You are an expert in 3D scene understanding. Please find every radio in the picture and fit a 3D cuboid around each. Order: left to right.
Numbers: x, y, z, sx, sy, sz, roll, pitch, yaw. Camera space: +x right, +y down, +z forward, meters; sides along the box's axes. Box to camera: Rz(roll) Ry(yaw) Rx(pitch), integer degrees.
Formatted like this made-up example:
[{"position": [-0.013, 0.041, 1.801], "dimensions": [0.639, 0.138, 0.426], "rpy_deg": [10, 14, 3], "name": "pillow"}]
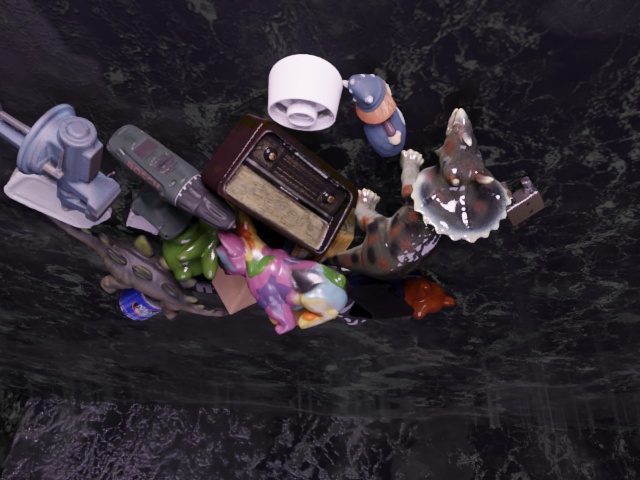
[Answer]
[{"position": [-0.052, -0.081, 0.817], "dimensions": [0.229, 0.131, 0.073], "rpy_deg": [33, 179, -41], "name": "radio"}]

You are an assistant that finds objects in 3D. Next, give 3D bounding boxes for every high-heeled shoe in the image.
[{"position": [0.096, 0.149, 1.288], "dimensions": [0.145, 0.086, 0.248], "rpy_deg": [10, 156, -15], "name": "high-heeled shoe"}]

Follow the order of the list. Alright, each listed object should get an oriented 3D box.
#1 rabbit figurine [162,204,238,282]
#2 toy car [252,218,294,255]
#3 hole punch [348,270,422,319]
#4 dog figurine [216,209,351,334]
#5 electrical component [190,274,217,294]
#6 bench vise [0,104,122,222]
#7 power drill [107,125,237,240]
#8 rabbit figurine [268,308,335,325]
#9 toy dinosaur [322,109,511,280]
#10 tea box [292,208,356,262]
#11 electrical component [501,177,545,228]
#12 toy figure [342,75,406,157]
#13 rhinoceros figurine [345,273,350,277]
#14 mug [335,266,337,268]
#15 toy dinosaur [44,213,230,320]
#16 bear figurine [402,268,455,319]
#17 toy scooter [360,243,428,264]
[{"position": [-0.224, -0.008, 1.005], "dimensions": [0.121, 0.159, 0.170], "rpy_deg": [33, 127, -25], "name": "rabbit figurine"}, {"position": [-0.096, -0.006, 0.997], "dimensions": [0.109, 0.103, 0.161], "rpy_deg": [7, 117, -3], "name": "toy car"}, {"position": [0.122, 0.085, 1.040], "dimensions": [0.115, 0.092, 0.142], "rpy_deg": [36, 153, -26], "name": "hole punch"}, {"position": [-0.073, 0.043, 0.899], "dimensions": [0.192, 0.108, 0.219], "rpy_deg": [-22, 112, 36], "name": "dog figurine"}, {"position": [-0.276, 0.101, 1.300], "dimensions": [0.075, 0.048, 0.119], "rpy_deg": [10, 150, -6], "name": "electrical component"}, {"position": [-0.419, -0.138, 0.818], "dimensions": [0.240, 0.129, 0.223], "rpy_deg": [33, 156, -7], "name": "bench vise"}, {"position": [-0.241, -0.068, 0.870], "dimensions": [0.232, 0.086, 0.207], "rpy_deg": [41, 160, -3], "name": "power drill"}, {"position": [-0.040, 0.145, 1.195], "dimensions": [0.162, 0.121, 0.173], "rpy_deg": [4, -171, -13], "name": "rabbit figurine"}, {"position": [0.129, -0.014, 0.812], "dimensions": [0.131, 0.192, 0.404], "rpy_deg": [25, 128, -18], "name": "toy dinosaur"}, {"position": [-0.002, -0.003, 1.029], "dimensions": [0.098, 0.068, 0.169], "rpy_deg": [12, 150, -12], "name": "tea box"}, {"position": [0.323, -0.062, 0.888], "dimensions": [0.078, 0.045, 0.102], "rpy_deg": [-40, 137, 16], "name": "electrical component"}, {"position": [0.076, -0.169, 0.713], "dimensions": [0.064, 0.058, 0.154], "rpy_deg": [17, 162, 28], "name": "toy figure"}, {"position": [-0.021, 0.085, 1.133], "dimensions": [0.191, 0.112, 0.073], "rpy_deg": [32, 134, 28], "name": "rhinoceros figurine"}, {"position": [-0.031, 0.079, 1.030], "dimensions": [0.107, 0.081, 0.109], "rpy_deg": [2, 162, 27], "name": "mug"}, {"position": [-0.396, 0.056, 1.158], "dimensions": [0.471, 0.105, 0.198], "rpy_deg": [29, 149, -17], "name": "toy dinosaur"}, {"position": [0.203, 0.128, 1.182], "dimensions": [0.120, 0.132, 0.195], "rpy_deg": [15, 159, 42], "name": "bear figurine"}, {"position": [0.140, 0.001, 1.008], "dimensions": [0.135, 0.075, 0.183], "rpy_deg": [4, 156, 7], "name": "toy scooter"}]
